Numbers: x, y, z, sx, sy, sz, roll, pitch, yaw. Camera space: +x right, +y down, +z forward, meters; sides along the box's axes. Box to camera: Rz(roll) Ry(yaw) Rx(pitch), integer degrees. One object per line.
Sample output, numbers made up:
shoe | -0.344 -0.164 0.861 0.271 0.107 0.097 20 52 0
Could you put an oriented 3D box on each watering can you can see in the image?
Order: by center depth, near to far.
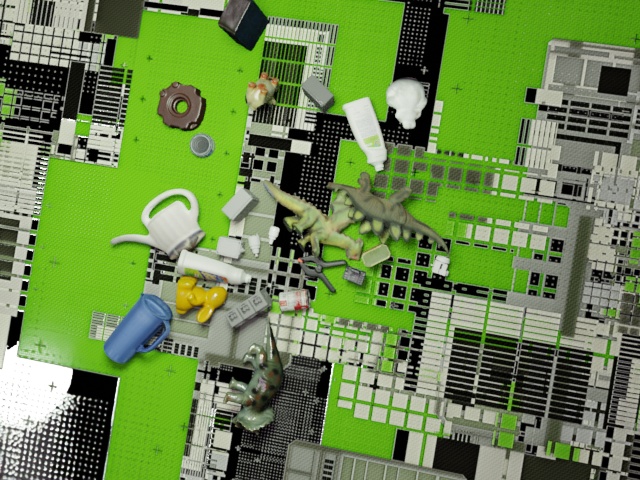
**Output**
watering can | -0.556 -0.026 1.820 0.346 0.104 0.225 -38 88 7

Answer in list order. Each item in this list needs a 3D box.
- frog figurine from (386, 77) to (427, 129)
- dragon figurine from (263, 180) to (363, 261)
frog figurine | 0.290 -0.460 1.738 0.137 0.121 0.161 7 79 -13
dragon figurine | 0.005 -0.090 1.785 0.244 0.121 0.411 -32 88 -13
